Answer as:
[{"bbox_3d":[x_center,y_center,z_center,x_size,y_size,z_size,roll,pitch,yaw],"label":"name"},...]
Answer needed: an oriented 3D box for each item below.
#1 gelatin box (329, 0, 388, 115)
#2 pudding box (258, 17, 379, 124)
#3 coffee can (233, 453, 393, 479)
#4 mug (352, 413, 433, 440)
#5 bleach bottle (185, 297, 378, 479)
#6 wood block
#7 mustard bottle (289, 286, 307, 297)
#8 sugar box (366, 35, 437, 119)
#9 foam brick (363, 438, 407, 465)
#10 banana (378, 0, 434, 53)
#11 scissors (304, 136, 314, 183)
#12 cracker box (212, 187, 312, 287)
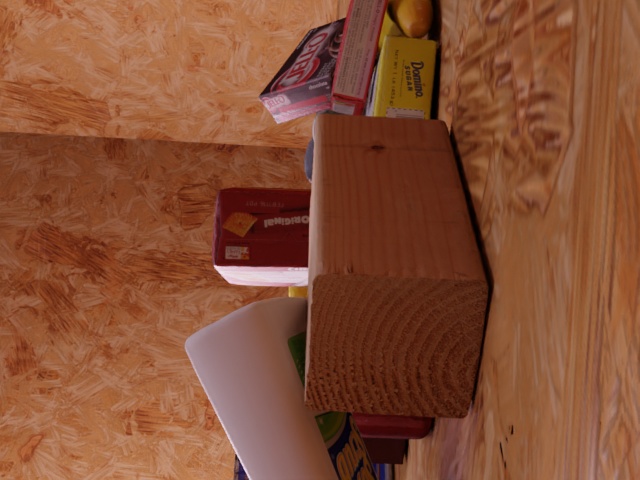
[{"bbox_3d":[0.029,-0.147,0.833,0.073,0.030,0.089,124,158,-89],"label":"gelatin box"},{"bbox_3d":[0.007,-0.161,0.982,0.039,0.090,0.113,56,-133,-26],"label":"pudding box"},{"bbox_3d":[-0.008,0.235,0.971,0.103,0.140,0.103,-179,92,-89],"label":"coffee can"},{"bbox_3d":[0.035,0.103,0.747,0.117,0.081,0.093,95,178,-51],"label":"mug"},{"bbox_3d":[0.008,0.159,0.632,0.251,0.068,0.102,64,-165,10],"label":"bleach bottle"},{"bbox_3d":[0.039,0.006,0.640,0.206,0.091,0.090,-89,2,-61],"label":"wood block"},{"bbox_3d":[-0.003,0.132,1.173,0.096,0.058,0.192,-123,26,-45],"label":"mustard bottle"},{"bbox_3d":[0.061,-0.098,0.861,0.176,0.048,0.093,61,-145,-87],"label":"sugar box"},{"bbox_3d":[0.032,0.147,0.870,0.053,0.078,0.051,-85,-3,-76],"label":"foam brick"},{"bbox_3d":[0.071,-0.180,0.879,0.198,0.037,0.069,120,142,-87],"label":"banana"},{"bbox_3d":[0.036,-0.100,1.092,0.096,0.016,0.201,65,-146,-21],"label":"scissors"},{"bbox_3d":[-0.006,0.001,0.951,0.214,0.164,0.072,104,167,-84],"label":"cracker box"}]
